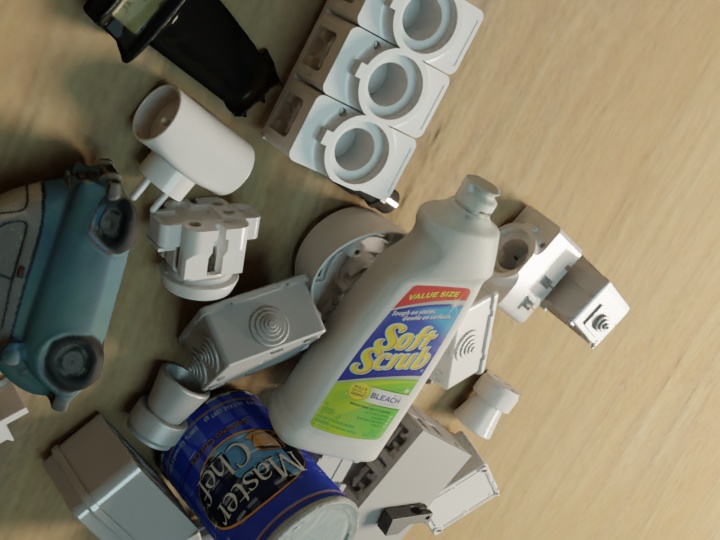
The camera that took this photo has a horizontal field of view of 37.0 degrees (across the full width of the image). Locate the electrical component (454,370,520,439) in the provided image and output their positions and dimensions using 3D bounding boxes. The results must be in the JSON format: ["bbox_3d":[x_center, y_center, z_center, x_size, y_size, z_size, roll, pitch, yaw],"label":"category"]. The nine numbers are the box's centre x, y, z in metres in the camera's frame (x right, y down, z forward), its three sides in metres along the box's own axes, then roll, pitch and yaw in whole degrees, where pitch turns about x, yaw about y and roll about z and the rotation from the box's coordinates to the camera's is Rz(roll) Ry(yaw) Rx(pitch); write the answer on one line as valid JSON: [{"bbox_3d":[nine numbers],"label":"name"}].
[{"bbox_3d":[0.127,0.134,1.074,0.045,0.045,0.055,27,102,-45],"label":"electrical component"}]

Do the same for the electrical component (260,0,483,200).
[{"bbox_3d":[0.010,-0.135,0.755,0.089,0.062,0.150,21,102,-34],"label":"electrical component"}]

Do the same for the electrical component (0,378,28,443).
[{"bbox_3d":[-0.277,0.096,0.740,0.081,0.042,0.063,-29,133,-18],"label":"electrical component"}]

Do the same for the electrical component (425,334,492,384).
[{"bbox_3d":[0.088,0.069,0.997,0.081,0.043,0.043,-26,133,-20],"label":"electrical component"}]

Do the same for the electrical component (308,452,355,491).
[{"bbox_3d":[-0.048,0.177,0.958,0.079,0.063,0.121,12,113,-42],"label":"electrical component"}]

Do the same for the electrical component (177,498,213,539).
[{"bbox_3d":[-0.143,0.240,0.944,0.076,0.047,0.083,-25,133,-21],"label":"electrical component"}]

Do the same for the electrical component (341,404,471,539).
[{"bbox_3d":[0.020,0.203,1.031,0.150,0.062,0.089,-51,136,5],"label":"electrical component"}]

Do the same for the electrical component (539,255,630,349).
[{"bbox_3d":[0.209,0.023,1.018,0.061,0.096,0.062,-47,136,1],"label":"electrical component"}]

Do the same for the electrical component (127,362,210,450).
[{"bbox_3d":[-0.151,0.107,0.842,0.045,0.045,0.055,25,104,-45],"label":"electrical component"}]

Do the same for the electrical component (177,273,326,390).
[{"bbox_3d":[-0.082,0.049,0.817,0.100,0.048,0.100,-19,170,-26],"label":"electrical component"}]

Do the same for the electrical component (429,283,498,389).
[{"bbox_3d":[0.064,0.042,0.921,0.048,0.100,0.099,-25,134,-38],"label":"electrical component"}]

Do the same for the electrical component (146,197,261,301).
[{"bbox_3d":[-0.114,-0.015,0.772,0.078,0.058,0.057,-7,122,-33],"label":"electrical component"}]

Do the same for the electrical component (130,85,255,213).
[{"bbox_3d":[-0.124,-0.074,0.731,0.079,0.043,0.077,-49,137,4],"label":"electrical component"}]

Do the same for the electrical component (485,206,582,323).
[{"bbox_3d":[0.148,-0.007,0.983,0.089,0.050,0.056,-50,137,4],"label":"electrical component"}]

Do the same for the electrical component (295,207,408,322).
[{"bbox_3d":[0.000,0.000,0.864,0.099,0.064,0.099,-20,131,-25],"label":"electrical component"}]

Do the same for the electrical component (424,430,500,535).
[{"bbox_3d":[0.082,0.217,1.094,0.096,0.061,0.061,-31,135,-5],"label":"electrical component"}]

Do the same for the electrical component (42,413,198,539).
[{"bbox_3d":[-0.187,0.177,0.842,0.057,0.078,0.113,-40,136,-11],"label":"electrical component"}]
